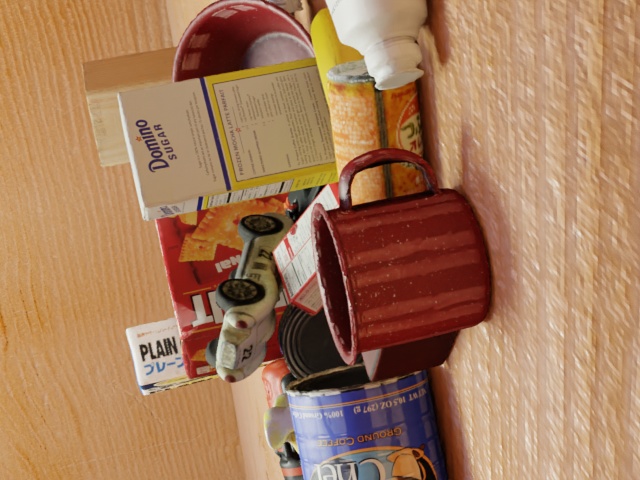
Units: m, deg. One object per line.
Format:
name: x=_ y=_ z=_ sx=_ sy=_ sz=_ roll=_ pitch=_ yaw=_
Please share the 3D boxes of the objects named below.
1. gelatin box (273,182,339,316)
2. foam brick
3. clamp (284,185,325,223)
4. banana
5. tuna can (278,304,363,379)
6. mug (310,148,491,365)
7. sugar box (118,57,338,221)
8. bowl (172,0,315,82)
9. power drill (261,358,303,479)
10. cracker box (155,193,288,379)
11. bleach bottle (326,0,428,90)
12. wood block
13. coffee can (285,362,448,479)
gelatin box: x=0.004 y=0.005 z=0.853 sx=0.089 sy=0.030 sz=0.073 roll=-51 pitch=32 yaw=19
foam brick: x=0.054 y=0.049 z=0.682 sx=0.078 sy=0.053 sz=0.051 roll=98 pitch=159 yaw=-61
clamp: x=-0.007 y=0.001 z=0.991 sx=0.210 sy=0.036 sz=0.164 roll=-135 pitch=48 yaw=-76
banana: x=0.027 y=-0.091 z=0.742 sx=0.069 sy=0.037 sz=0.198 roll=54 pitch=-160 yaw=-67
tuna can: x=0.008 y=0.081 z=0.892 sx=0.034 sy=0.086 sz=0.086 roll=-131 pitch=30 yaw=-75
mug: x=0.043 y=0.005 z=0.599 sx=0.093 sy=0.081 sz=0.117 roll=-133 pitch=32 yaw=-73
sugar box: x=-0.056 y=-0.078 z=0.801 sx=0.048 sy=0.176 sz=0.093 roll=112 pitch=145 yaw=-74
bowl: x=-0.047 y=-0.129 z=0.911 sx=0.055 sy=0.162 sz=0.162 roll=-30 pitch=-65 yaw=-54
power drill: x=0.004 y=0.200 z=0.983 sx=0.188 sy=0.057 sz=0.184 roll=163 pitch=91 yaw=-69
cracker box: x=-0.079 y=0.025 z=1.111 sx=0.072 sy=0.164 sz=0.214 roll=85 pitch=169 yaw=-47
bleach bottle: x=0.010 y=-0.206 z=0.611 sx=0.103 sy=0.068 sz=0.251 roll=122 pitch=133 yaw=-78
wood block: x=-0.143 y=-0.153 z=1.148 sx=0.091 sy=0.206 sz=0.090 roll=-116 pitch=17 yaw=-58
coffee can: x=0.038 y=0.163 z=0.754 sx=0.103 sy=0.102 sz=0.140 roll=176 pitch=83 yaw=-81
